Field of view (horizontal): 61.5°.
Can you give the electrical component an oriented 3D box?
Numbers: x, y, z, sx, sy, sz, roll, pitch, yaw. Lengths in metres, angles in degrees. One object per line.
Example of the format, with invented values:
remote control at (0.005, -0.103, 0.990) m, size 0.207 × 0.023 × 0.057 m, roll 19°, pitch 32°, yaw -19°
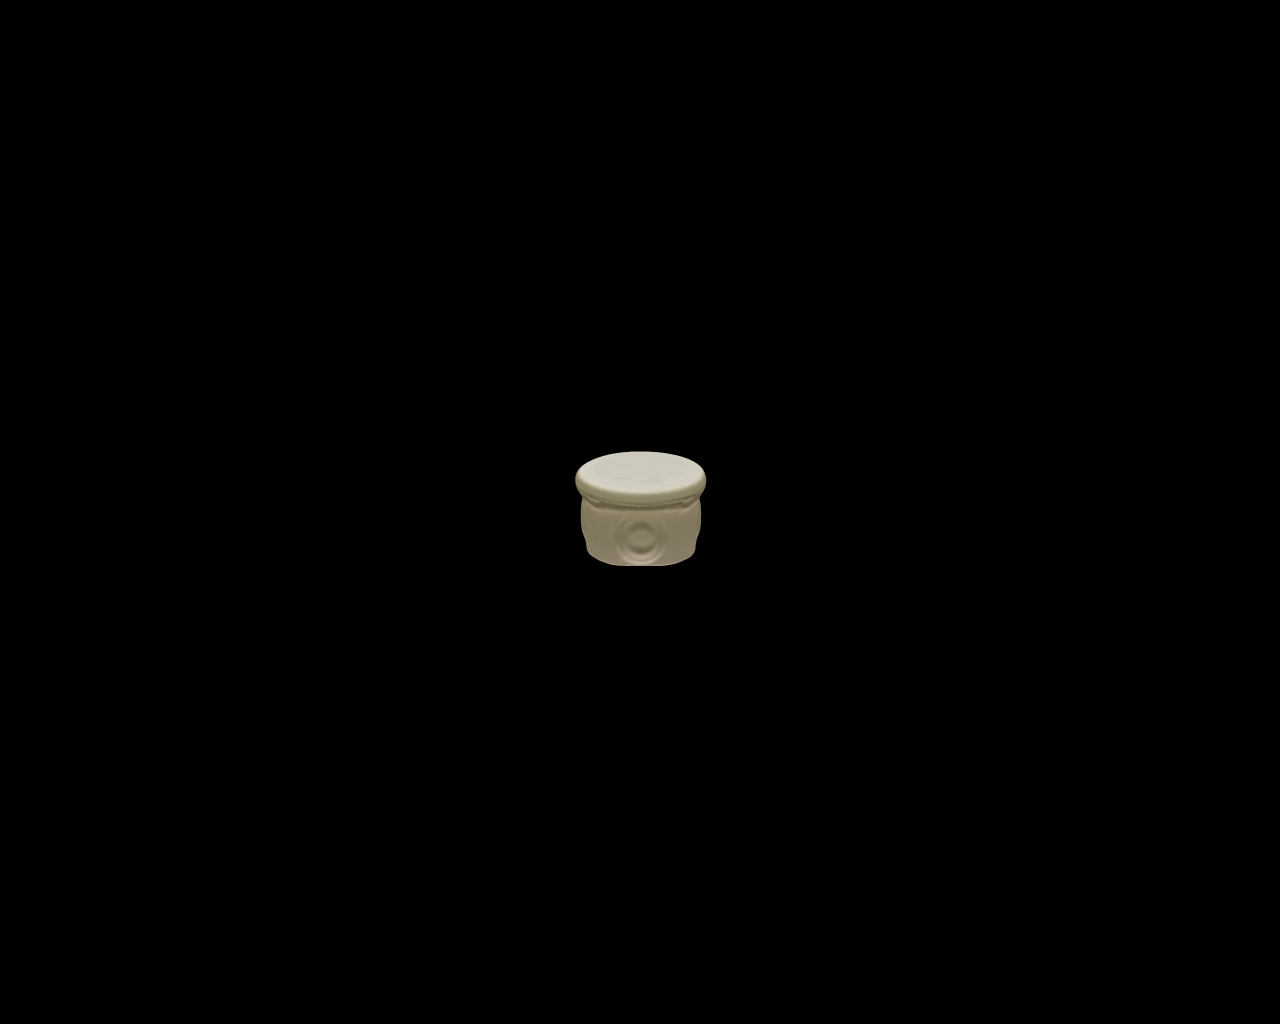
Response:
electrical component at (0.001, -0.003, 0.650) m, size 0.080 × 0.050 × 0.080 m, roll 0°, pitch 21°, yaw 0°
